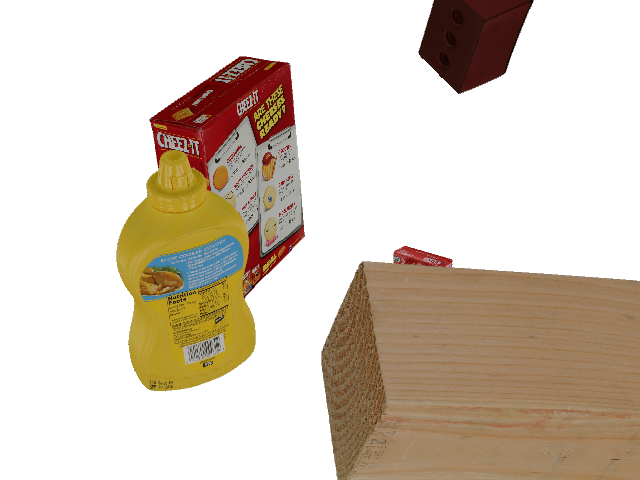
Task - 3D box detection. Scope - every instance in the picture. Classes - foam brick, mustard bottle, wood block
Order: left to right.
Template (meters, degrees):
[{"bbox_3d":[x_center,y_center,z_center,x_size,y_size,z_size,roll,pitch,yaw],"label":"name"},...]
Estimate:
[{"bbox_3d":[-0.099,0.019,0.776,0.096,0.192,0.058,-17,41,-21],"label":"mustard bottle"},{"bbox_3d":[0.116,-0.161,0.806,0.051,0.053,0.078,-28,-28,-26],"label":"foam brick"},{"bbox_3d":[0.114,0.078,0.582,0.205,0.091,0.090,4,-41,-15],"label":"wood block"}]

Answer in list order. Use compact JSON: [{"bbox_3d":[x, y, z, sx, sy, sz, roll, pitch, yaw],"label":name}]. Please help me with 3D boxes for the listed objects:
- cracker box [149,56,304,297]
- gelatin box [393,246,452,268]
[{"bbox_3d":[-0.090,-0.059,1.101,0.072,0.214,0.164,13,36,27],"label":"cracker box"},{"bbox_3d":[0.130,0.058,1.366,0.073,0.089,0.030,18,34,36],"label":"gelatin box"}]
